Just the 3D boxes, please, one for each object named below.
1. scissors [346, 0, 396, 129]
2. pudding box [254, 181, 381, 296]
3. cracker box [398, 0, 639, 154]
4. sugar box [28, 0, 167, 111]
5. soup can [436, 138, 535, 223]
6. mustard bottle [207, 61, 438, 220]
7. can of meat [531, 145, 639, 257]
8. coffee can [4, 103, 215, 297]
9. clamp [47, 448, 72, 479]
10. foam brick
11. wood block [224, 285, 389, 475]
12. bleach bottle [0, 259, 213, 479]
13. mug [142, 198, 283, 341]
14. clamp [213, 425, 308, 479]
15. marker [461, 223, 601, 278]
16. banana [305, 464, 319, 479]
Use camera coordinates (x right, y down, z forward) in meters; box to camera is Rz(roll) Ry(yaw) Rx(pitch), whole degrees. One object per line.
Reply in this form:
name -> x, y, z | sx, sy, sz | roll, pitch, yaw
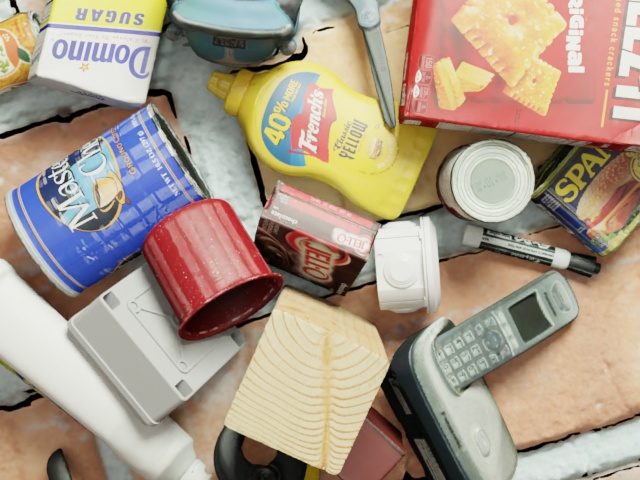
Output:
scissors -> 0.022, -0.191, 0.889 | 0.096, 0.016, 0.202 | 3, 78, 9
pudding box -> -0.006, 0.001, 0.870 | 0.090, 0.113, 0.039 | 24, 73, 0
cracker box -> 0.176, -0.159, 0.825 | 0.213, 0.072, 0.164 | 8, 93, 3
sugar box -> -0.172, -0.203, 0.873 | 0.093, 0.048, 0.176 | 13, 83, -25
soup can -> 0.133, -0.048, 0.872 | 0.068, 0.102, 0.068 | 0, 92, 0
mustard bottle -> -0.004, -0.096, 0.894 | 0.191, 0.058, 0.096 | 24, 91, 0
can of meat -> 0.234, -0.049, 0.894 | 0.084, 0.057, 0.102 | 40, 92, -3
coffee can -> -0.170, -0.033, 0.877 | 0.140, 0.103, 0.103 | -32, 92, 2
clamp -> -0.183, 0.278, 0.883 | 0.164, 0.036, 0.210 | 19, 60, 5
foam brick -> 0.035, 0.172, 0.896 | 0.053, 0.078, 0.051 | 42, 93, 1
wood block -> -0.008, 0.100, 0.829 | 0.090, 0.206, 0.091 | 25, 92, -1
bleach bottle -> -0.192, 0.124, 0.885 | 0.251, 0.103, 0.068 | 41, 76, -2
mug -> -0.083, 0.022, 0.857 | 0.093, 0.117, 0.081 | -39, 70, 22
clamp -> -0.035, 0.206, 0.883 | 0.120, 0.039, 0.171 | 3, 63, -10
marker -> 0.181, 0.009, 0.915 | 0.121, 0.020, 0.020 | 15, 93, 1
banana -> -0.008, 0.274, 0.924 | 0.069, 0.037, 0.198 | -20, 96, -28
